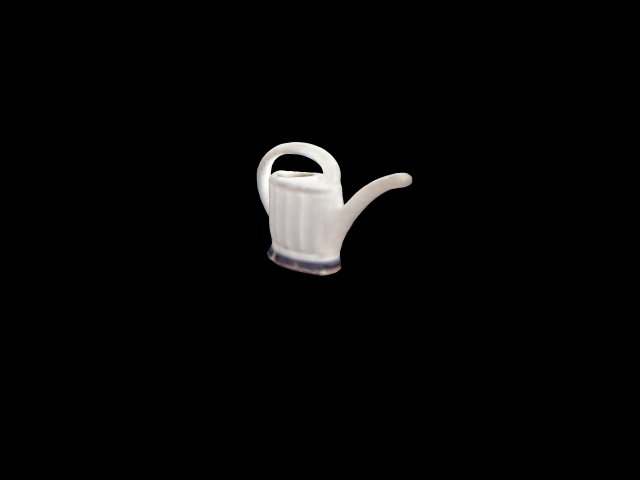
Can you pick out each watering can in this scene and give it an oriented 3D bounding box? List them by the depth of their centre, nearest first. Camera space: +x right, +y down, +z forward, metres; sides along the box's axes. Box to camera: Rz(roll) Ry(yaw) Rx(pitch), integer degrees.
[{"bbox_3d":[0.003,-0.043,0.850,0.105,0.221,0.350,-15,23,-40],"label":"watering can"}]
